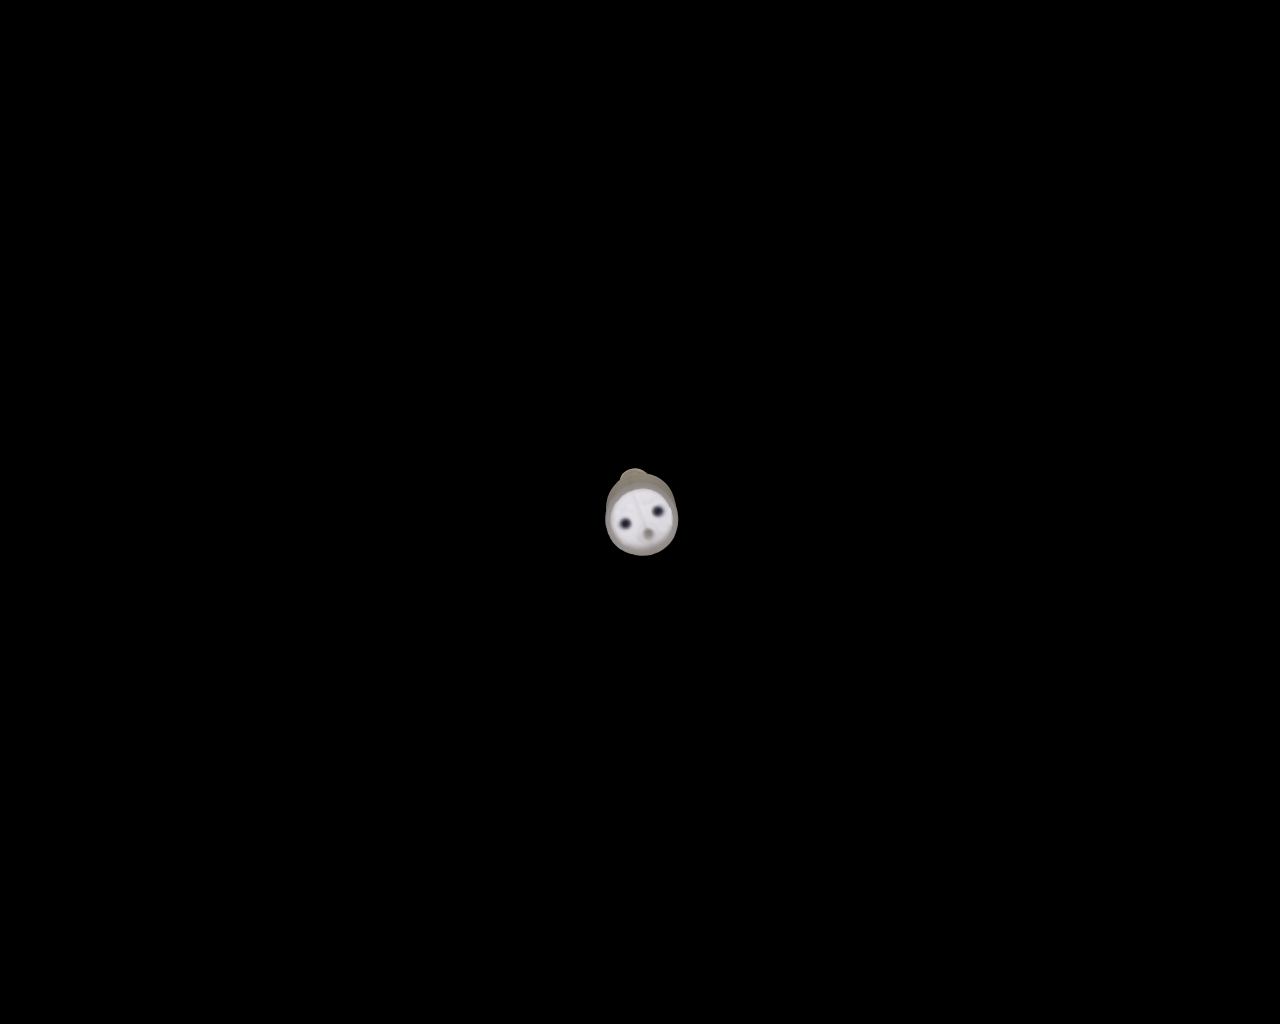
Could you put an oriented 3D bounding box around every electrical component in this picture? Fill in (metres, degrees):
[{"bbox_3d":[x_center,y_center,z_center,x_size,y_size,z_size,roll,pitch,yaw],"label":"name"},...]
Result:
[{"bbox_3d":[0.001,-0.003,0.650,0.043,0.043,0.081,0,12,0],"label":"electrical component"}]
